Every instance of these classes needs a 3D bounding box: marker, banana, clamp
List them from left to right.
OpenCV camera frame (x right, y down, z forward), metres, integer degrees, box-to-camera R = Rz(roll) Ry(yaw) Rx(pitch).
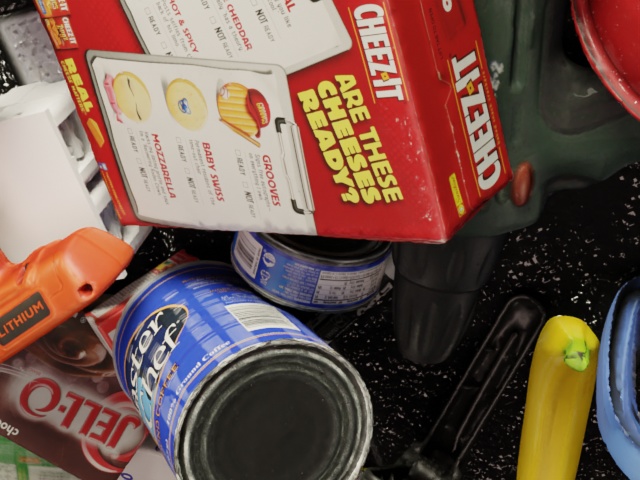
[{"bbox_3d":[0.030,0.028,0.627,0.020,0.020,0.121,40,122,-11],"label":"marker"},{"bbox_3d":[0.070,0.132,0.636,0.036,0.164,0.210,34,150,19],"label":"clamp"},{"bbox_3d":[0.134,0.107,0.618,0.037,0.069,0.198,15,136,20],"label":"banana"}]

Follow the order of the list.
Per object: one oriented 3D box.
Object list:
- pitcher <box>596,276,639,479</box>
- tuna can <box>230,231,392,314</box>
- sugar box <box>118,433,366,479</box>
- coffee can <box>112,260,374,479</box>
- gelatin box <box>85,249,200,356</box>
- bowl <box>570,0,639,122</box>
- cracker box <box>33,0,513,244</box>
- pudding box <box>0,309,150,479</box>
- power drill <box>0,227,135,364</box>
[{"bbox_3d":[0.217,0.105,0.490,0.149,0.242,0.145,-24,111,34],"label":"pitcher"},{"bbox_3d":[-0.004,0.001,0.580,0.086,0.086,0.034,18,122,4],"label":"tuna can"},{"bbox_3d":[-0.054,0.179,0.729,0.176,0.048,0.093,15,124,11],"label":"sugar box"},{"bbox_3d":[-0.046,0.078,0.572,0.102,0.140,0.103,-6,107,-21],"label":"coffee can"},{"bbox_3d":[-0.089,0.063,0.652,0.030,0.073,0.089,23,143,59],"label":"gelatin box"},{"bbox_3d":[0.184,-0.113,0.424,0.162,0.055,0.162,0,84,4],"label":"bowl"},{"bbox_3d":[-0.031,-0.088,0.495,0.214,0.072,0.164,3,119,40],"label":"cracker box"},{"bbox_3d":[-0.153,0.091,0.664,0.113,0.039,0.090,37,82,-26],"label":"pudding box"},{"bbox_3d":[-0.185,-0.037,0.550,0.185,0.057,0.187,-32,103,32],"label":"power drill"}]
